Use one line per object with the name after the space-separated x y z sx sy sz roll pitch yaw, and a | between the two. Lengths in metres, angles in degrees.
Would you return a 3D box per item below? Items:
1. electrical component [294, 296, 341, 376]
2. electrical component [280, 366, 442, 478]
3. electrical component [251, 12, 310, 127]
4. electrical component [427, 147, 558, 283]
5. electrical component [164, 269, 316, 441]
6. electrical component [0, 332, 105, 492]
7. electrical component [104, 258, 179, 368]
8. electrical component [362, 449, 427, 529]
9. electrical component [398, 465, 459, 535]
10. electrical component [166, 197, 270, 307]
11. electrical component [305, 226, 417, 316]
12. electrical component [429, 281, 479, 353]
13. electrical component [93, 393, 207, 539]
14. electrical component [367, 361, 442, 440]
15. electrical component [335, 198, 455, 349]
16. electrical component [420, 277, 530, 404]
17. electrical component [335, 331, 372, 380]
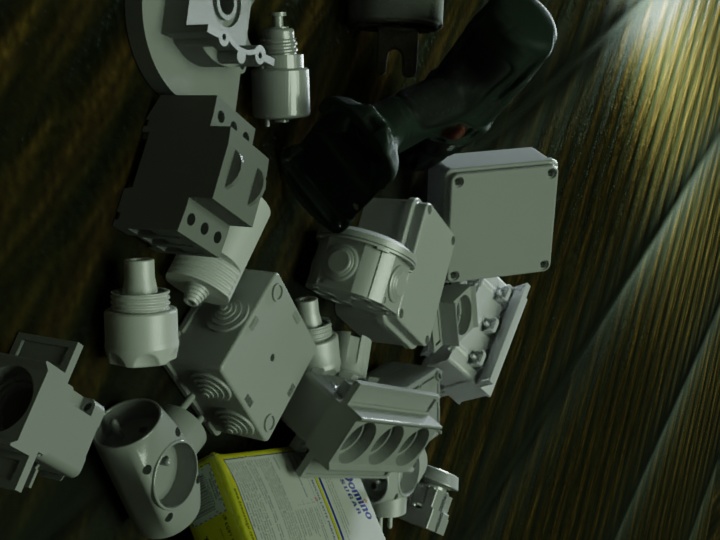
-0.038 0.051 0.805 0.043 0.043 0.062 -28 117 -57 | electrical component
0.000 0.112 0.795 0.078 0.063 0.121 -57 148 9 | electrical component
-0.055 -0.138 0.742 0.040 0.040 0.078 -23 115 -58 | electrical component
0.119 -0.051 0.982 0.109 0.056 0.108 -7 115 -16 | electrical component
-0.078 0.056 0.725 0.099 0.048 0.099 -62 145 -33 | electrical component
-0.171 0.078 0.565 0.063 0.042 0.081 54 49 -55 | electrical component
-0.129 0.024 0.632 0.043 0.043 0.062 -14 106 -60 | electrical component
0.023 0.190 0.938 0.077 0.044 0.079 -11 104 -61 | electrical component
0.065 0.216 1.020 0.066 0.048 0.055 41 67 -56 | electrical component
-0.093 -0.012 0.692 0.043 0.043 0.081 59 44 -47 | electrical component
0.000 0.000 0.828 0.080 0.080 0.051 35 70 -58 | electrical component
0.069 0.038 0.976 0.081 0.064 0.042 -36 126 -54 | electrical component
-0.120 0.109 0.661 0.079 0.044 0.077 -53 139 -44 | electrical component
0.029 0.117 0.919 0.096 0.061 0.061 -21 113 -59 | electrical component
0.032 0.002 0.909 0.078 0.057 0.113 46 55 -55 | electrical component
0.111 0.061 1.050 0.063 0.079 0.121 42 53 -21 | electrical component
-0.011 0.076 0.862 0.040 0.040 0.046 44 51 -55 | electrical component
